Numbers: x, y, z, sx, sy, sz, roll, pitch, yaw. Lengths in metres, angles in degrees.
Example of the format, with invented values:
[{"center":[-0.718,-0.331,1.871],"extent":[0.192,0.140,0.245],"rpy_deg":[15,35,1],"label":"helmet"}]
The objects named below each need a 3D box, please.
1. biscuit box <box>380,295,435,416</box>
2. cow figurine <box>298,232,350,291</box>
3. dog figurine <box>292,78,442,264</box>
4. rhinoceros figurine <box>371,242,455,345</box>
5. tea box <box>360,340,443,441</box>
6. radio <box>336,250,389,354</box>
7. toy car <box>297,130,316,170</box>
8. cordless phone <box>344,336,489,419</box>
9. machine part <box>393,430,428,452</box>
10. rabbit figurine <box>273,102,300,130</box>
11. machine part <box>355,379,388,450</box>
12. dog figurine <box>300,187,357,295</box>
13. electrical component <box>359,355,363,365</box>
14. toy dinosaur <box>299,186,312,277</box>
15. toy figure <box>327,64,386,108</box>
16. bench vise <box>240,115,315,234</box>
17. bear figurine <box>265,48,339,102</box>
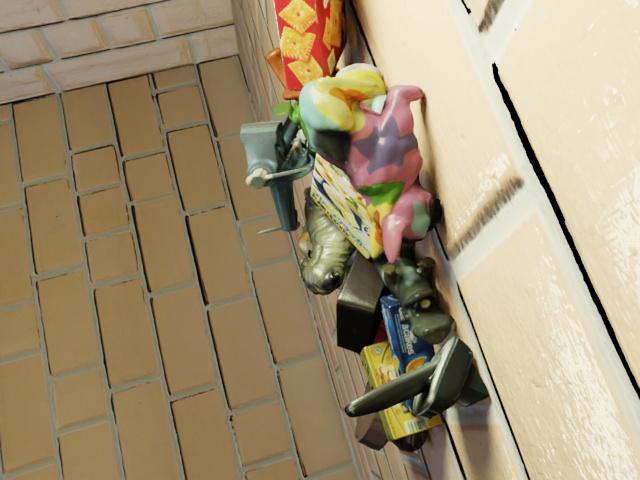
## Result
[{"center":[0.154,0.186,0.898],"extent":[0.059,0.063,0.202],"rpy_deg":[-145,40,-77],"label":"biscuit box"},{"center":[0.033,0.052,1.191],"extent":[0.195,0.085,0.127],"rpy_deg":[37,151,5],"label":"cow figurine"},{"center":[0.060,-0.082,0.671],"extent":[0.108,0.191,0.219],"rpy_deg":[-173,84,-75],"label":"dog figurine"},{"center":[0.133,0.077,0.796],"extent":[0.190,0.073,0.111],"rpy_deg":[-117,15,-59],"label":"rhinoceros figurine"},{"center":[0.146,0.269,0.984],"extent":[0.068,0.098,0.169],"rpy_deg":[94,161,-66],"label":"tea box"},{"center":[0.085,0.120,1.022],"extent":[0.229,0.073,0.131],"rpy_deg":[88,-158,-60],"label":"radio"},{"center":[0.022,-0.139,1.078],"extent":[0.201,0.056,0.073],"rpy_deg":[51,161,-4],"label":"toy car"},{"center":[0.120,0.209,0.732],"extent":[0.146,0.184,0.089],"rpy_deg":[93,157,-66],"label":"cordless phone"},{"center":[0.169,0.389,1.134],"extent":[0.243,0.079,0.079],"rpy_deg":[113,142,-79],"label":"machine part"},{"center":[-0.027,-0.274,1.275],"extent":[0.170,0.121,0.158],"rpy_deg":[-84,-19,-54],"label":"rabbit figurine"},{"center":[0.122,0.330,1.091],"extent":[0.179,0.056,0.179],"rpy_deg":[-158,88,-88],"label":"machine part"},{"center":[-0.001,-0.004,1.013],"extent":[0.173,0.190,0.121],"rpy_deg":[26,151,29],"label":"dog figurine"},{"center":[0.124,0.285,1.367],"extent":[0.119,0.048,0.074],"rpy_deg":[159,96,-83],"label":"electrical component"},{"center":[0.011,-0.058,1.318],"extent":[0.192,0.131,0.404],"rpy_deg":[-113,17,-46],"label":"toy dinosaur"},{"center":[0.055,-0.194,0.824],"extent":[0.089,0.082,0.180],"rpy_deg":[60,163,15],"label":"toy figure"},{"center":[-0.069,-0.106,0.952],"extent":[0.224,0.129,0.240],"rpy_deg":[-95,-4,-56],"label":"bench vise"},{"center":[-0.013,-0.288,0.941],"extent":[0.131,0.120,0.196],"rpy_deg":[65,178,-21],"label":"bear figurine"}]
